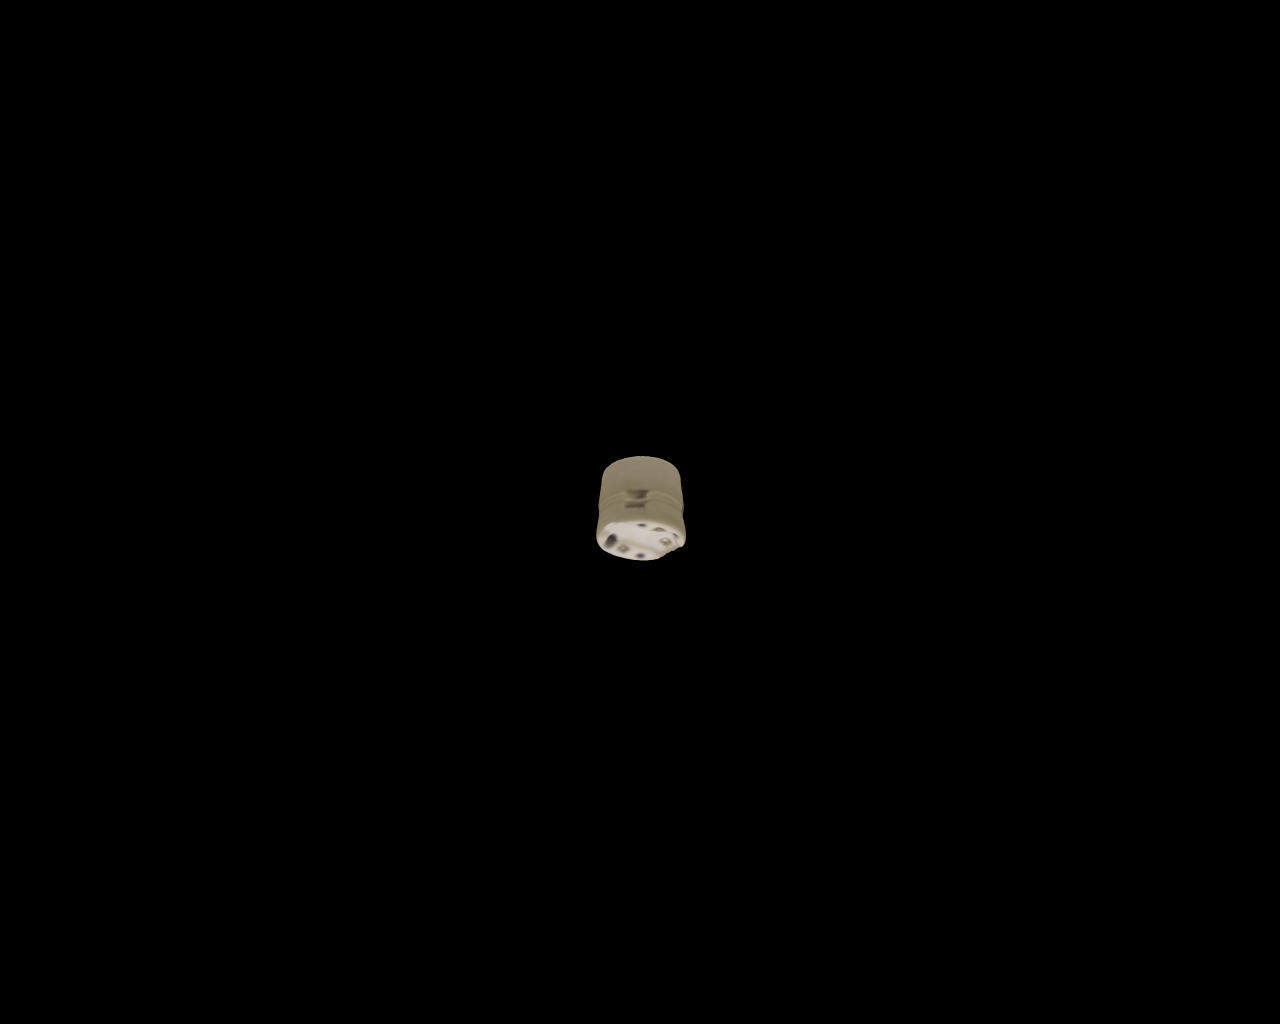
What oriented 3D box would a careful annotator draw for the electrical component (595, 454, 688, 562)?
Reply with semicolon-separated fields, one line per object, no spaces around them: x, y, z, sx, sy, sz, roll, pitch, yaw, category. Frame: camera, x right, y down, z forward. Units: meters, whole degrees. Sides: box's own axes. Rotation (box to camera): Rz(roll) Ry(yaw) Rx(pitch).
0.001;-0.003;0.650;0.055;0.047;0.055;0;-29;0;electrical component
